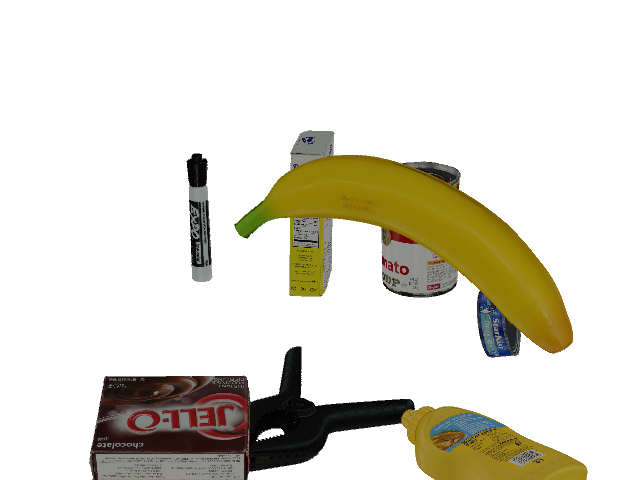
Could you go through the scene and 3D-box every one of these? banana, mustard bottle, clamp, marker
[{"bbox_3d":[0.053,-0.003,0.594,0.198,0.070,0.037,20,9,14],"label":"banana"},{"bbox_3d":[0.146,0.201,0.998,0.096,0.058,0.192,-16,25,-35],"label":"mustard bottle"},{"bbox_3d":[-0.011,0.182,1.089,0.165,0.036,0.209,18,28,25],"label":"clamp"},{"bbox_3d":[-0.111,-0.021,0.977,0.020,0.121,0.020,0,21,0],"label":"marker"}]

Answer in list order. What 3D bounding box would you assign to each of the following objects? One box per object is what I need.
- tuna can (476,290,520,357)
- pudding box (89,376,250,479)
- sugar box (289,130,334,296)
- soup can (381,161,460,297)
[{"bbox_3d":[0.215,0.097,1.284,0.034,0.086,0.086,-8,-3,21],"label":"tuna can"},{"bbox_3d":[-0.109,0.140,0.791,0.113,0.039,0.090,-2,28,-3],"label":"pudding box"},{"bbox_3d":[-0.011,-0.032,1.242,0.048,0.176,0.093,2,22,7],"label":"sugar box"},{"bbox_3d":[0.086,-0.010,0.924,0.068,0.102,0.068,-2,22,0],"label":"soup can"}]
